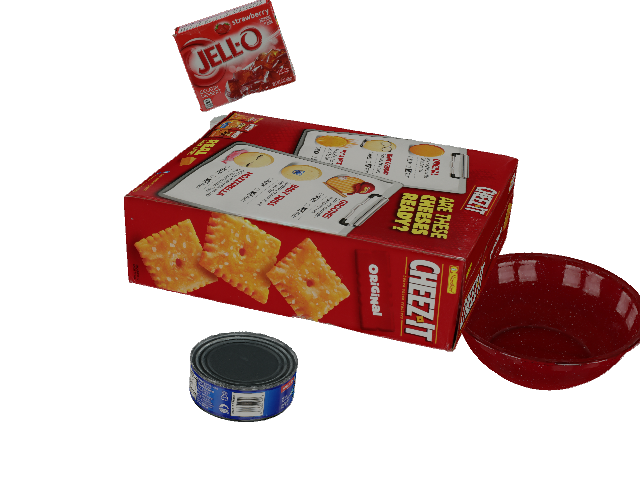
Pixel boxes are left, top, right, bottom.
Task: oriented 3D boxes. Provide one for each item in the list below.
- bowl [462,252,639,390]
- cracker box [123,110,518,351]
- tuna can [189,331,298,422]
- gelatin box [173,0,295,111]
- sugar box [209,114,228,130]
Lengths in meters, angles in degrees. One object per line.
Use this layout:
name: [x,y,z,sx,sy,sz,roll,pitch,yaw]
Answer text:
bowl: [0.181,0.073,0.871,0.162,0.055,0.162,0,31,0]
cracker box: [0.005,-0.013,0.694,0.214,0.072,0.164,12,29,17]
tuna can: [-0.062,0.108,0.850,0.086,0.034,0.086,5,24,-2]
gelatin box: [-0.074,-0.161,0.927,0.089,0.073,0.030,-18,24,4]
sugar box: [-0.070,-0.036,1.093,0.093,0.176,0.048,8,16,16]
